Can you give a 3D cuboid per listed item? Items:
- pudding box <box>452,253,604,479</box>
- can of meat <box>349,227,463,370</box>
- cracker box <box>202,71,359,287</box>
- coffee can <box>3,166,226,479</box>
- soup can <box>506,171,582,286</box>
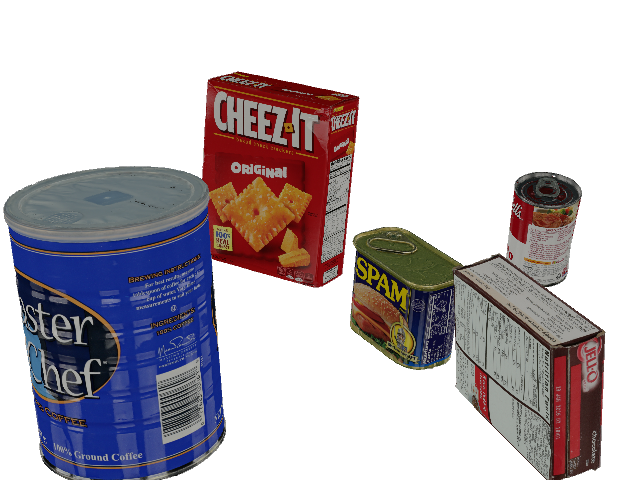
[{"bbox_3d":[0.118,0.071,0.620,0.039,0.090,0.114,-14,27,-20],"label":"pudding box"},{"bbox_3d":[0.069,0.048,0.887,0.057,0.084,0.102,-15,32,-32],"label":"can of meat"},{"bbox_3d":[-0.051,-0.069,1.206,0.164,0.214,0.072,15,23,26],"label":"cracker box"},{"bbox_3d":[-0.105,0.042,0.563,0.103,0.140,0.103,-2,20,1],"label":"coffee can"},{"bbox_3d":[0.231,-0.011,1.110,0.068,0.102,0.068,0,34,0],"label":"soup can"}]
